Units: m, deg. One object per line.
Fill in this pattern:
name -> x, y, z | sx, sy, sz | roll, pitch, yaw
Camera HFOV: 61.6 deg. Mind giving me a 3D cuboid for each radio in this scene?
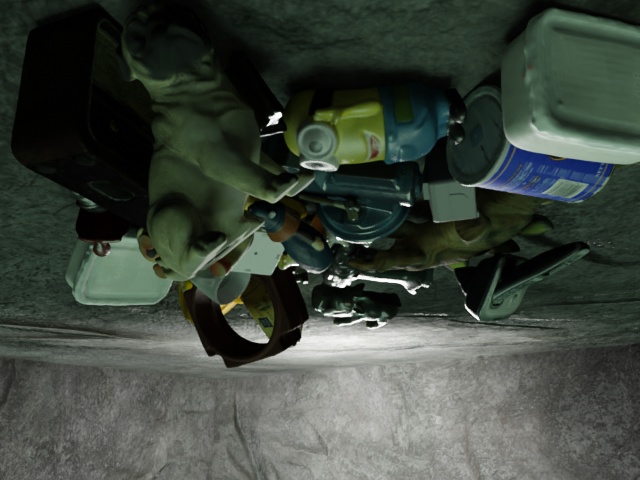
radio -> -0.177, -0.094, 0.525 | 0.073, 0.131, 0.229 | -7, 159, 20

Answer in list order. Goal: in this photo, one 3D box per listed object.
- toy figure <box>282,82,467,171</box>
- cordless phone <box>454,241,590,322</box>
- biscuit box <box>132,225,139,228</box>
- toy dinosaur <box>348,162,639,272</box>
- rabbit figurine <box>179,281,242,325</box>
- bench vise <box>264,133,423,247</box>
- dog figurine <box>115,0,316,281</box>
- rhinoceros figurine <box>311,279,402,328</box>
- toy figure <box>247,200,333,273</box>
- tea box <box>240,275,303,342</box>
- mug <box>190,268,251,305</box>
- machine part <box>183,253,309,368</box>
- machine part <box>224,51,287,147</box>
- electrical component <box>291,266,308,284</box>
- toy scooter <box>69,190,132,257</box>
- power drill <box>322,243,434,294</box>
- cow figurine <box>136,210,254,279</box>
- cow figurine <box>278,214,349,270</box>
toy figure -> 0.052, -0.117, 0.546 | 0.180, 0.089, 0.082 | -10, 123, -2
cordless phone -> 0.306, 0.047, 0.781 | 0.184, 0.089, 0.146 | -33, 156, 33
biscuit box -> -0.315, 0.018, 0.930 | 0.059, 0.063, 0.202 | -12, 158, 26
toy dinosaur -> 0.231, -0.031, 0.772 | 0.472, 0.105, 0.198 | -24, 158, 40
rabbit figurine -> -0.208, 0.119, 1.148 | 0.173, 0.122, 0.162 | -14, 166, -22
bench vise -> 0.019, -0.051, 0.679 | 0.224, 0.129, 0.240 | -3, 156, 13
dog figurine -> -0.122, -0.079, 0.455 | 0.172, 0.190, 0.121 | -41, 180, 3
rhinoceros figurine -> 0.066, 0.123, 1.022 | 0.190, 0.073, 0.112 | 13, 162, -29
toy figure -> -0.043, -0.010, 0.751 | 0.064, 0.058, 0.154 | -30, 128, 20
tea box -> -0.093, 0.131, 1.116 | 0.068, 0.098, 0.169 | -10, 132, 19
mug -> -0.188, 0.050, 0.893 | 0.107, 0.080, 0.109 | 30, -160, 28
machine part -> -0.138, 0.121, 0.984 | 0.201, 0.201, 0.087 | -22, 178, 26
machine part -> -0.073, -0.127, 0.540 | 0.039, 0.084, 0.139 | -40, -177, -19
electrical component -> -0.039, 0.056, 1.070 | 0.078, 0.045, 0.102 | -3, 160, 11
toy scooter -> -0.252, -0.059, 0.612 | 0.075, 0.135, 0.183 | 3, 158, -6
power drill -> 0.106, 0.052, 1.018 | 0.207, 0.086, 0.232 | 0, 162, -13
cow figurine -> -0.169, -0.008, 0.707 | 0.195, 0.085, 0.127 | -6, -157, 34
cow figurine -> -0.001, -0.001, 0.876 | 0.098, 0.068, 0.167 | -5, 168, -32
